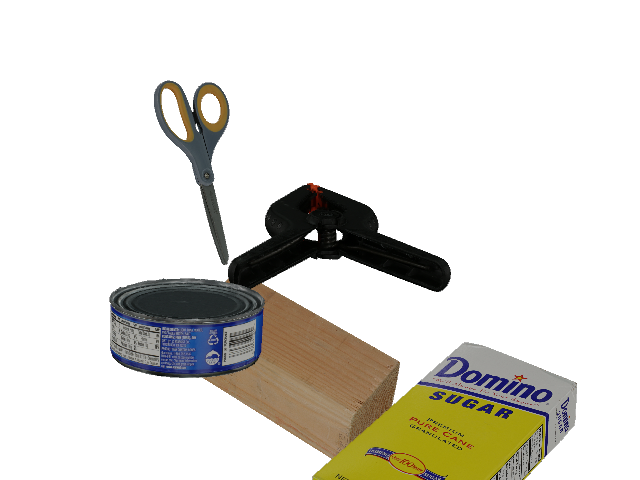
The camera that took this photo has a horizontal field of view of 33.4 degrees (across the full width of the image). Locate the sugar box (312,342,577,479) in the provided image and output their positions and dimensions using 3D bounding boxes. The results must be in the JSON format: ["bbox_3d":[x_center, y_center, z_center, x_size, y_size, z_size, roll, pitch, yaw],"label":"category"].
[{"bbox_3d":[0.086,0.136,0.701,0.093,0.048,0.175,19,41,35],"label":"sugar box"}]

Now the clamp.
[{"bbox_3d":[0.015,-0.003,0.864,0.164,0.036,0.210,3,19,-1],"label":"clamp"}]

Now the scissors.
[{"bbox_3d":[-0.114,-0.084,1.150,0.096,0.202,0.016,-33,13,-35],"label":"scissors"}]

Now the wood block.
[{"bbox_3d":[-0.031,0.130,1.109,0.206,0.090,0.090,29,48,22],"label":"wood block"}]

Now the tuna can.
[{"bbox_3d":[-0.074,0.048,0.595,0.086,0.034,0.086,3,12,-1],"label":"tuna can"}]
